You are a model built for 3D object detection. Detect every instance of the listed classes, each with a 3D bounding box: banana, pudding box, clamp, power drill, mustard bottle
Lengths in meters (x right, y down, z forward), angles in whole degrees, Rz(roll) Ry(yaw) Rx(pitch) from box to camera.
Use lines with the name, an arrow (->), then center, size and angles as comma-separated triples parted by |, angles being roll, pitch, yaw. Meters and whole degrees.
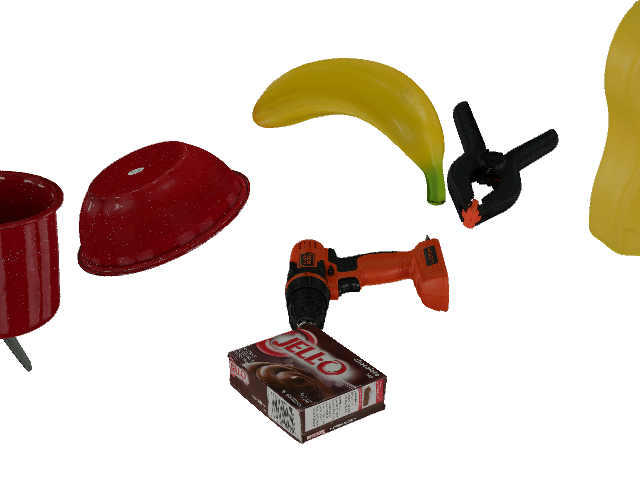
banana -> 0.018, -0.085, 0.693 | 0.037, 0.070, 0.198 | 17, 8, -41
pudding box -> -0.012, 0.118, 0.904 | 0.089, 0.039, 0.114 | -18, 32, -31
clamp -> 0.176, -0.086, 1.159 | 0.120, 0.039, 0.171 | 22, 49, 19
power drill -> 0.052, 0.051, 1.239 | 0.187, 0.057, 0.184 | -2, 29, 1
mustard bottle -> 0.211, -0.088, 0.620 | 0.096, 0.192, 0.058 | -10, 29, -15

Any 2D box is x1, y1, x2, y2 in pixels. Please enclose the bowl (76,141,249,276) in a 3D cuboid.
bowl -> -0.144, -0.038, 0.904 | 0.162, 0.055, 0.162 | -19, 28, 10

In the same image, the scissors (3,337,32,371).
scissors -> -0.344, 0.033, 1.077 | 0.016, 0.201, 0.096 | -26, 26, 22

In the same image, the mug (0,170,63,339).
mug -> -0.218, 0.013, 0.669 | 0.117, 0.081, 0.093 | -16, 31, -35
